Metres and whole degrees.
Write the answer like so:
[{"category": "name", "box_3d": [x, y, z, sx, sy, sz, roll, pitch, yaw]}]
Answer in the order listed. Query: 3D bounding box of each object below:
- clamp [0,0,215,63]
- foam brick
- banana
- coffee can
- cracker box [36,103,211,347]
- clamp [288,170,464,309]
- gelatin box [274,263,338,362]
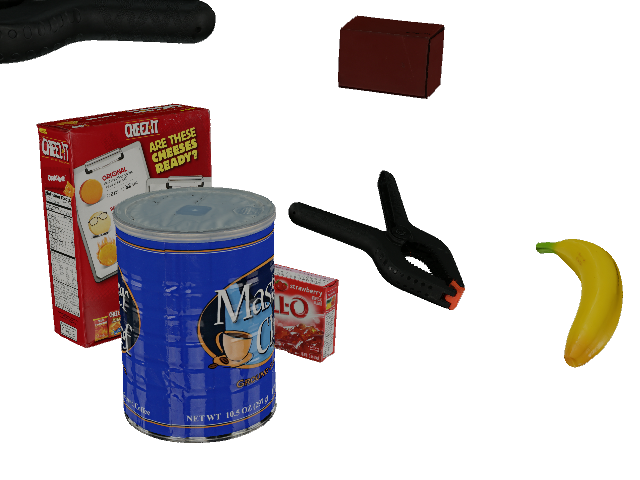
[{"category": "clamp", "box_3d": [-0.161, -0.138, 0.623, 0.171, 0.039, 0.120, -11, 31, -28]}, {"category": "foam brick", "box_3d": [0.058, -0.152, 0.883, 0.078, 0.051, 0.053, 10, 26, 17]}, {"category": "banana", "box_3d": [0.252, 0.050, 1.008, 0.070, 0.037, 0.197, -28, 25, 18]}, {"category": "coffee can", "box_3d": [-0.080, 0.045, 0.696, 0.103, 0.140, 0.103, 0, 18, 0]}, {"category": "cracker box", "box_3d": [-0.189, -0.019, 1.061, 0.163, 0.214, 0.072, -16, 21, -42]}, {"category": "clamp", "box_3d": [0.074, 0.003, 1.202, 0.164, 0.036, 0.210, -16, 51, -35]}, {"category": "gelatin box", "box_3d": [-0.029, 0.064, 0.971, 0.089, 0.073, 0.030, 13, 20, 27]}]
